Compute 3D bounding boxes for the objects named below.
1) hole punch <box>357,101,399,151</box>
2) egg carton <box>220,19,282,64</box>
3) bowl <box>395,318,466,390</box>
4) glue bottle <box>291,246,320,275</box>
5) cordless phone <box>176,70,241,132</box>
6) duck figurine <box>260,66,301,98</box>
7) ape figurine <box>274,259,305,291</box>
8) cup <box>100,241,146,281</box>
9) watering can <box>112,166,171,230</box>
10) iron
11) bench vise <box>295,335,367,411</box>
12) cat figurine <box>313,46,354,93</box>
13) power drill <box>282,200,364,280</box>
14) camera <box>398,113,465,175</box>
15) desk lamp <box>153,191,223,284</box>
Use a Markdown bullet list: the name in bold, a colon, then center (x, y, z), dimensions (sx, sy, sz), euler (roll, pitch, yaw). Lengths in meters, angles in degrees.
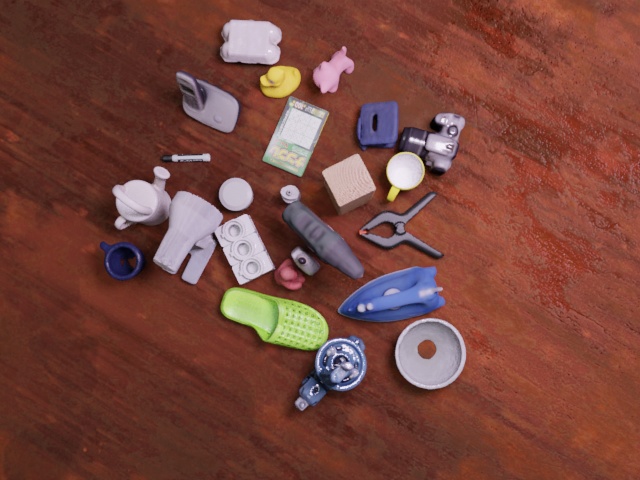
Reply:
- **hole punch**: center (0.141, -0.278, 1.393), dimensions (0.101, 0.091, 0.109), euler (2, 87, 2)
- **egg carton**: center (-0.171, -0.490, 1.422), dimensions (0.150, 0.069, 0.107), euler (3, 88, 2)
- **bowl**: center (0.260, 0.269, 1.374), dimensions (0.167, 0.075, 0.167), euler (0, 87, 2)
- **glue bottle**: center (-0.038, 0.048, 1.343), dimensions (0.037, 0.173, 0.078), euler (-45, 87, 0)
- **cordless phone**: center (-0.268, -0.335, 1.361), dimensions (0.147, 0.185, 0.094), euler (23, 88, 3)
- **duck figurine**: center (-0.100, -0.399, 1.408), dimensions (0.104, 0.086, 0.077), euler (-18, 87, 1)
- **ape figurine**: center (-0.076, 0.084, 1.384), dimensions (0.076, 0.092, 0.078), euler (0, 87, 2)
- **cup**: center (-0.475, 0.045, 1.396), dimensions (0.117, 0.095, 0.092), euler (36, 89, 3)
- **watering can**: center (-0.423, -0.098, 1.351), dimensions (0.101, 0.194, 0.173), euler (19, 88, 3)
- **iron**: center (0.166, 0.142, 1.349), dimensions (0.258, 0.141, 0.119), euler (-16, 87, 1)
- **bench vise**: center (0.032, 0.319, 1.306), dimensions (0.121, 0.220, 0.207), euler (26, 89, 3)
- **cat figurine**: center (0.027, -0.413, 1.389), dimensions (0.067, 0.118, 0.128), euler (36, 89, 3)
- **power drill**: center (0.012, 0.005, 1.326), dimensions (0.229, 0.208, 0.075), euler (42, 89, 3)
- **camera**: center (0.266, -0.245, 1.383), dimensions (0.136, 0.101, 0.143), euler (17, 88, 3)
- **desk lamp**: center (-0.307, -0.001, 1.333), dimensions (0.118, 0.213, 0.203), euler (26, 89, 3)
